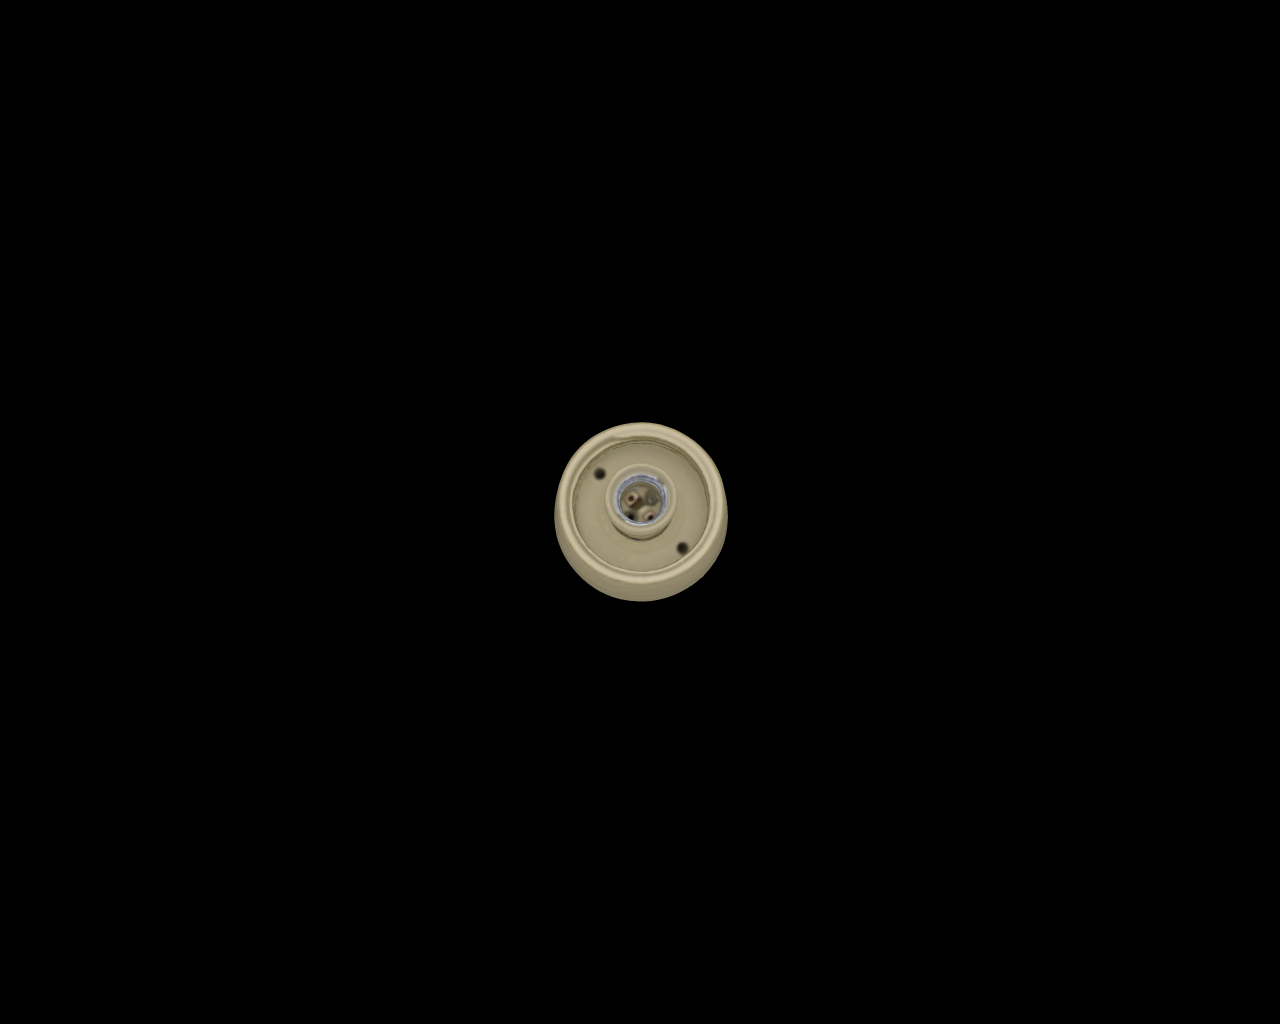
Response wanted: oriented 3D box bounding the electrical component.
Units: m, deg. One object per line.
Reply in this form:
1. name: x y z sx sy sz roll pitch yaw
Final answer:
1. electrical component: 0.001 -0.003 0.650 0.108 0.108 0.060 0 -12 0
